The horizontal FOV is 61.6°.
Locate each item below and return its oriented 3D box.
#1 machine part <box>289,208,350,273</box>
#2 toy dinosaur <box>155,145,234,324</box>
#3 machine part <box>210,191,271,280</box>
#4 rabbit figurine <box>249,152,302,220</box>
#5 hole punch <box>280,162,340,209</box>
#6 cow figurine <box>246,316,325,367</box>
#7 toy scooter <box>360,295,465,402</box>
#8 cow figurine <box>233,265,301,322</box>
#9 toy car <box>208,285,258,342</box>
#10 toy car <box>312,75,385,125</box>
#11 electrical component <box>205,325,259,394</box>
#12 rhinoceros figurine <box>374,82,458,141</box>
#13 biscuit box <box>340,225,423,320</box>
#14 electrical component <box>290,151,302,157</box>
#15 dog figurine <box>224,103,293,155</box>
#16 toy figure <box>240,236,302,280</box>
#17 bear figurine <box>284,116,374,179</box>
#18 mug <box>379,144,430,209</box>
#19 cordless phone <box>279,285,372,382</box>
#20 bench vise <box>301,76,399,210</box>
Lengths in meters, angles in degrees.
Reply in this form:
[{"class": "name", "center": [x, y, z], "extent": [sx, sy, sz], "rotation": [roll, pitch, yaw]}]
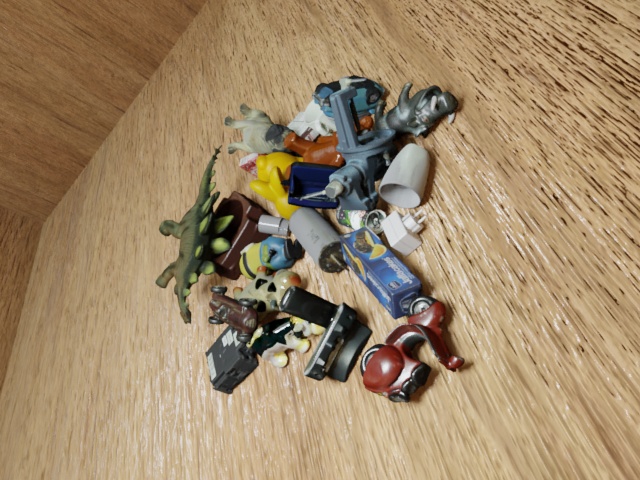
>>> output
[{"class": "machine part", "center": [-0.002, -0.003, 1.127], "extent": [0.079, 0.079, 0.243], "rotation": [-53, 35, 11]}, {"class": "toy dinosaur", "center": [-0.307, -0.021, 1.354], "extent": [0.199, 0.105, 0.471], "rotation": [-20, 61, 34]}, {"class": "machine part", "center": [-0.221, -0.012, 1.396], "extent": [0.201, 0.087, 0.202], "rotation": [-58, 34, 3]}, {"class": "rabbit figurine", "center": [-0.082, -0.124, 1.270], "extent": [0.122, 0.162, 0.173], "rotation": [-30, 62, 19]}, {"class": "hole punch", "center": [-0.015, -0.101, 1.150], "extent": [0.115, 0.142, 0.092], "rotation": [107, 165, -74]}, {"class": "cow figurine", "center": [-0.065, 0.179, 1.062], "extent": [0.167, 0.098, 0.068], "rotation": [-40, 34, 28]}, {"class": "toy scooter", "center": [0.147, 0.181, 0.823], "extent": [0.184, 0.075, 0.135], "rotation": [-52, 38, 5]}, {"class": "cow figurine", "center": [-0.115, 0.125, 1.171], "extent": [0.195, 0.085, 0.127], "rotation": [-37, 44, 34]}, {"class": "toy car", "center": [-0.196, 0.155, 1.162], "extent": [0.202, 0.053, 0.089], "rotation": [14, 102, 51]}, {"class": "toy car", "center": [0.065, -0.308, 1.228], "extent": [0.109, 0.162, 0.102], "rotation": [47, 149, 45]}, {"class": "electrical component", "center": [-0.191, 0.256, 1.198], "extent": [0.134, 0.058, 0.115], "rotation": [-47, 39, 18]}, {"class": "rhinoceros figurine", "center": [0.186, -0.252, 1.073], "extent": [0.190, 0.073, 0.112], "rotation": [-16, 53, 45]}, {"class": "biscuit box", "center": [0.105, 0.053, 0.947], "extent": [0.059, 0.062, 0.203], "rotation": [-20, 36, -15]}, {"class": "electrical component", "center": [-0.082, -0.205, 1.393], "extent": [0.102, 0.045, 0.078], "rotation": [-11, 57, 47]}, {"class": "dog figurine", "center": [-0.127, -0.275, 1.386], "extent": [0.191, 0.121, 0.172], "rotation": [12, 44, 22]}, {"class": "toy figure", "center": [-0.119, 0.041, 1.239], "extent": [0.180, 0.082, 0.089], "rotation": [-12, 56, 44]}, {"class": "bear figurine", "center": [0.025, -0.203, 1.195], "extent": [0.196, 0.132, 0.120], "rotation": [-23, 64, 48]}, {"class": "mug", "center": [0.164, -0.120, 1.016], "extent": [0.109, 0.081, 0.107], "rotation": [118, 177, -69]}, {"class": "cordless phone", "center": [-0.013, 0.163, 0.935], "extent": [0.089, 0.184, 0.146], "rotation": [27, 88, 50]}, {"class": "bench vise", "center": [0.063, -0.183, 1.020], "extent": [0.224, 0.240, 0.129], "rotation": [-31, 25, -32]}]
